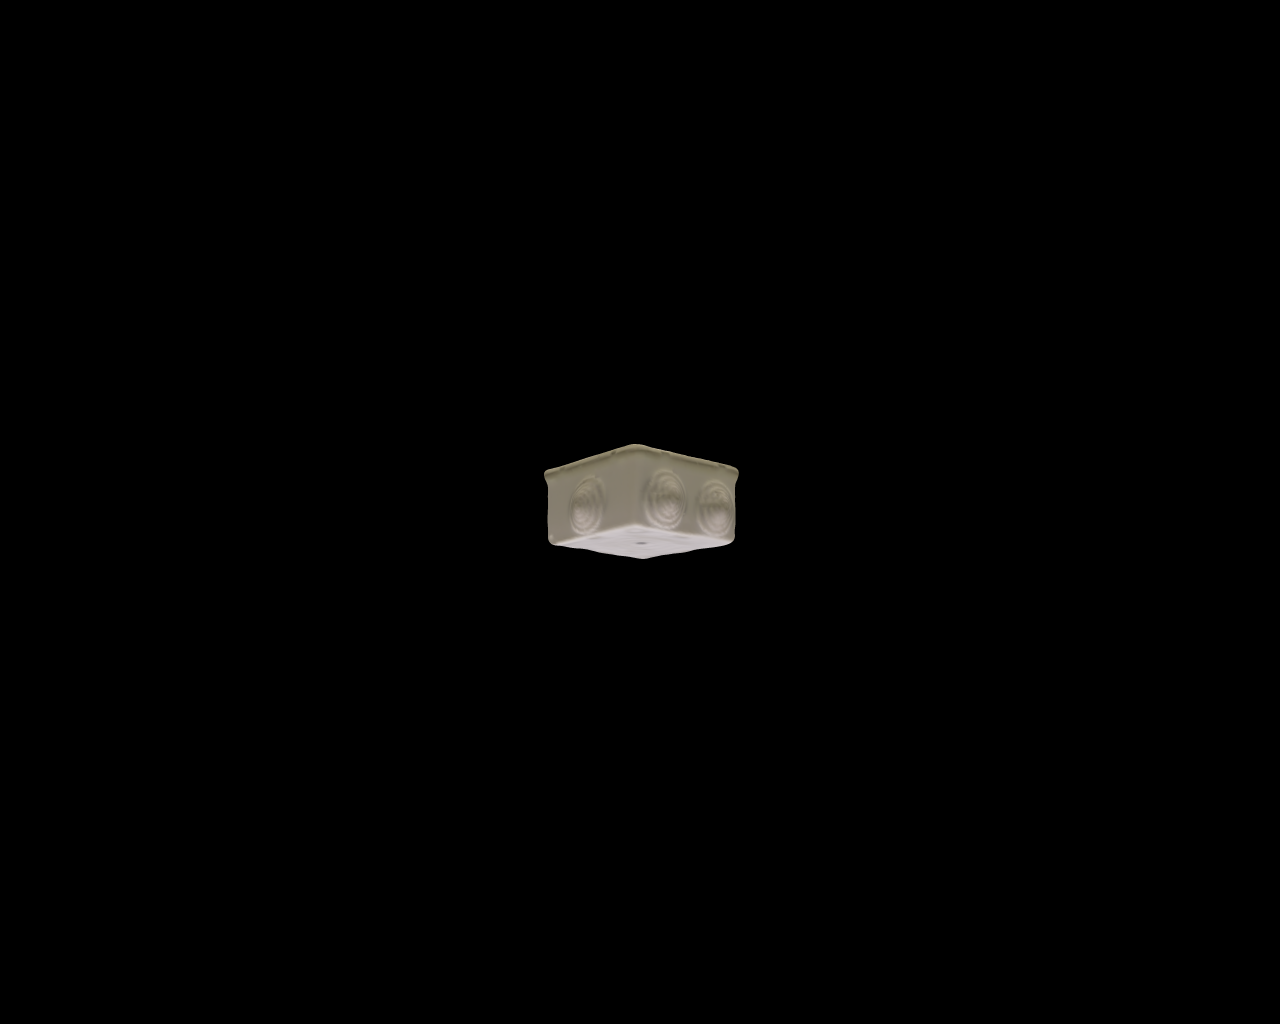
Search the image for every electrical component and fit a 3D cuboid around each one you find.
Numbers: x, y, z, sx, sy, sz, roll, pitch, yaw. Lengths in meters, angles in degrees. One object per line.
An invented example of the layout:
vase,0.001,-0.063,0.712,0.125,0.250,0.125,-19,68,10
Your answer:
electrical component,0.001,-0.003,0.650,0.100,0.048,0.099,11,-16,-42
